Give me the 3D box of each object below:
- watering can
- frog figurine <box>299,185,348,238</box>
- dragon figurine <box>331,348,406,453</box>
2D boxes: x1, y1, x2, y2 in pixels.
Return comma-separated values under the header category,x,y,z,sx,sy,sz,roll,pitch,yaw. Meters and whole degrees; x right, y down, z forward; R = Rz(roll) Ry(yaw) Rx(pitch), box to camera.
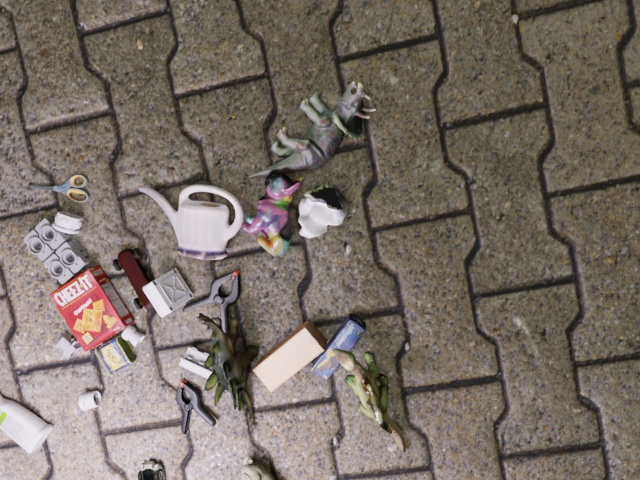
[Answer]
category,x,y,z,sx,sy,sz,roll,pitch,yaw
watering can,-0.385,-0.056,1.528,0.348,0.104,0.223,7,98,16
frog figurine,0.005,-0.075,1.492,0.137,0.126,0.155,13,135,-4
dragon figurine,0.155,0.467,1.449,0.122,0.243,0.410,-32,90,5
